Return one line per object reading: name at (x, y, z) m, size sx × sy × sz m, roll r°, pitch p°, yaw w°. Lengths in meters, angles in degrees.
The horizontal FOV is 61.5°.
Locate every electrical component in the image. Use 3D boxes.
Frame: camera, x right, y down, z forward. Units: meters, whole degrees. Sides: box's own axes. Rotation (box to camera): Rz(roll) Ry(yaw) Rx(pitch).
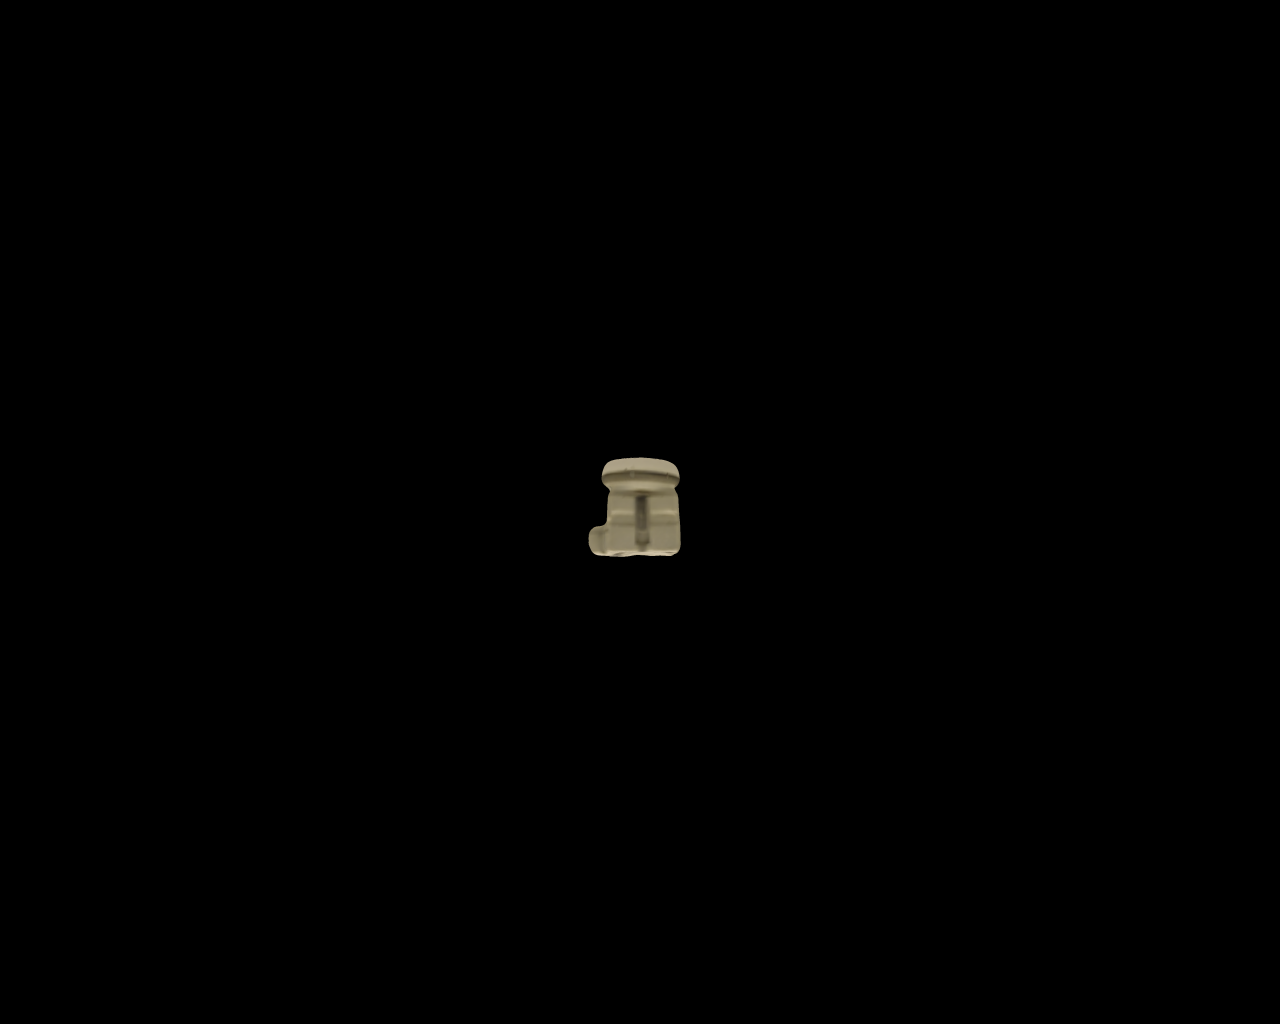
electrical component at (0.001, -0.003, 0.650) m, size 0.066 × 0.055 × 0.048 m, roll 1°, pitch -7°, yaw -5°
